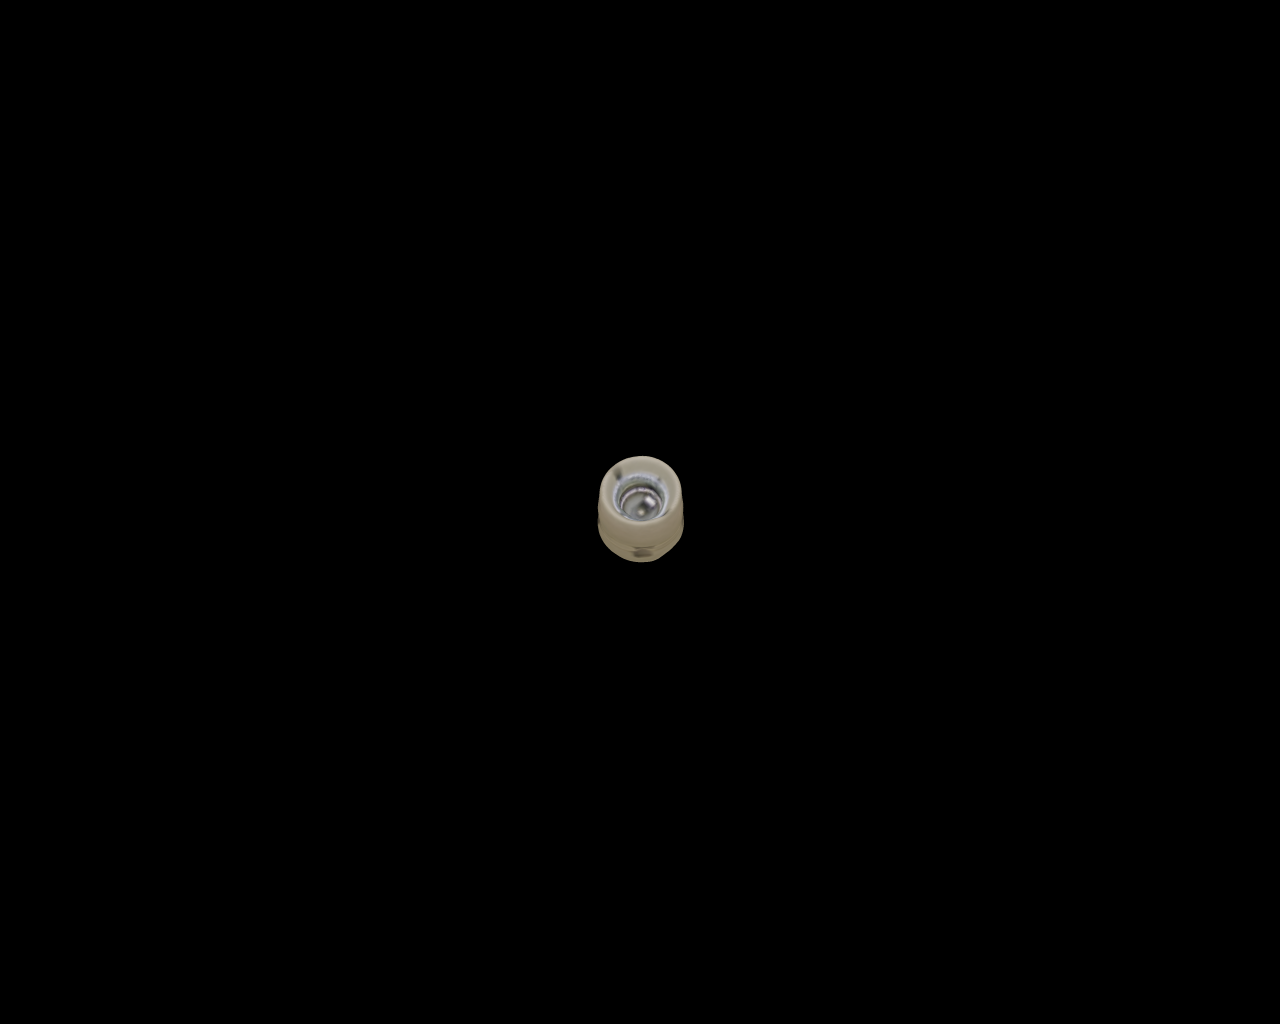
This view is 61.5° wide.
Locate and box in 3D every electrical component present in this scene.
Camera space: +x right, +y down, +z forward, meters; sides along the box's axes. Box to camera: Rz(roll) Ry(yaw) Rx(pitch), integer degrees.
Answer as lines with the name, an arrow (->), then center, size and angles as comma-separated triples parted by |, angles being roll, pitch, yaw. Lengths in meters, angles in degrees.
electrical component -> 0.001, -0.003, 0.650 | 0.055, 0.055, 0.047 | 0, -27, 0
